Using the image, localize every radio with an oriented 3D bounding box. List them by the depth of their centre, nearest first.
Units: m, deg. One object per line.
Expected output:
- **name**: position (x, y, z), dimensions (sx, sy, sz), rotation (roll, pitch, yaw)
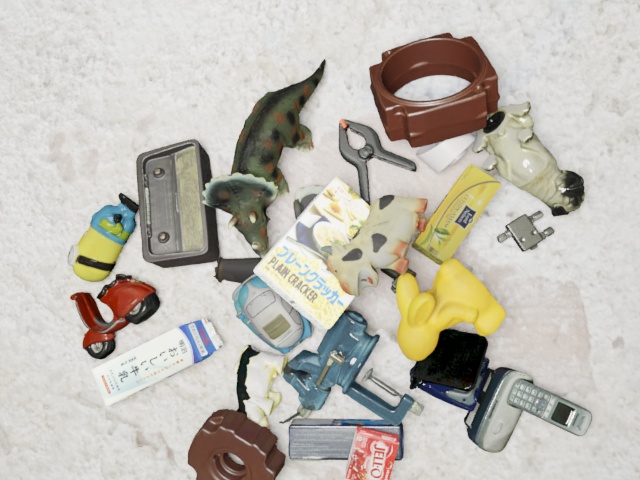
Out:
- **radio**: position (-0.270, -0.065, 1.016), dimensions (0.131, 0.073, 0.229), rotation (-11, 73, 6)

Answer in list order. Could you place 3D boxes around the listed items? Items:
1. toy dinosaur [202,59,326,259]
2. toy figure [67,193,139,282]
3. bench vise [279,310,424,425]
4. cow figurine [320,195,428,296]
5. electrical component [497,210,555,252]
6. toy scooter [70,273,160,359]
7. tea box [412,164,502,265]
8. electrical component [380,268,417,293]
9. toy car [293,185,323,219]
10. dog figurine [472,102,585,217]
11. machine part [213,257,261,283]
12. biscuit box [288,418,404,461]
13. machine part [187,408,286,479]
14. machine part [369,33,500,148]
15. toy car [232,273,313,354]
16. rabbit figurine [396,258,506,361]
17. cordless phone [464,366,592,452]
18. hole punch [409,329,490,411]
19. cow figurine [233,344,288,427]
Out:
- **toy dinosaur**: position (-0.092, -0.177, 0.964), dimensions (0.131, 0.192, 0.404), rotation (19, 88, 6)
- **toy figure**: position (-0.414, -0.003, 1.041), dimensions (0.089, 0.082, 0.180), rotation (37, 87, 10)
- **bench vise**: position (0.061, 0.252, 0.942), dimensions (0.241, 0.129, 0.223), rotation (30, 91, 13)
- **cow figurine**: position (0.086, 0.006, 0.867), dimensions (0.127, 0.085, 0.195), rotation (16, 57, 26)
- **electrical component**: position (0.372, -0.011, 0.976), dimensions (0.094, 0.021, 0.063), rotation (-31, 82, 2)
- **toy scooter**: position (-0.405, 0.127, 1.030), dimensions (0.184, 0.075, 0.135), rotation (-42, 82, 6)
- **tea box**: position (0.240, -0.042, 0.958), dimensions (0.068, 0.098, 0.169), rotation (36, 88, 8)
- **electrical component**: position (0.140, 0.068, 0.956), dimensions (0.078, 0.102, 0.045), rotation (32, 83, 5)
- **toy car**: position (-0.002, -0.003, 1.005), dimensions (0.074, 0.056, 0.201), rotation (-11, 84, -1)
- **dog figurine**: position (0.383, -0.143, 0.967), dimensions (0.190, 0.121, 0.172), rotation (31, 47, -24)
- **machine part**: position (-0.132, 0.056, 1.023), dimensions (0.139, 0.039, 0.084), rotation (-2, 92, 5)
- **biscuit box**: position (0.048, 0.355, 0.960), dimensions (0.203, 0.059, 0.062), rotation (-1, 85, 7)
- **machine part**: position (-0.151, 0.388, 0.950), dimensions (0.180, 0.056, 0.179), rotation (6, 110, 18)
- **machine part**: position (0.197, -0.269, 0.946), dimensions (0.202, 0.087, 0.201), rotation (-16, 51, 6)
- **toy car**: position (-0.084, 0.138, 0.962), dimensions (0.109, 0.103, 0.161), rotation (-36, 98, 2)
- **rabbit figurine**: position (0.193, 0.124, 0.883), dimensions (0.173, 0.122, 0.162), rotation (-45, 126, 3)
- **cordless phone**: position (0.356, 0.310, 0.919), dimensions (0.184, 0.088, 0.146), rotation (24, 88, 4)
- **hole punch**: position (0.229, 0.221, 0.931), dimensions (0.116, 0.092, 0.142), rotation (8, 55, 33)
- **cow figurine**: position (-0.122, 0.281, 0.983), dimensions (0.098, 0.068, 0.167), rotation (14, 86, 8)
